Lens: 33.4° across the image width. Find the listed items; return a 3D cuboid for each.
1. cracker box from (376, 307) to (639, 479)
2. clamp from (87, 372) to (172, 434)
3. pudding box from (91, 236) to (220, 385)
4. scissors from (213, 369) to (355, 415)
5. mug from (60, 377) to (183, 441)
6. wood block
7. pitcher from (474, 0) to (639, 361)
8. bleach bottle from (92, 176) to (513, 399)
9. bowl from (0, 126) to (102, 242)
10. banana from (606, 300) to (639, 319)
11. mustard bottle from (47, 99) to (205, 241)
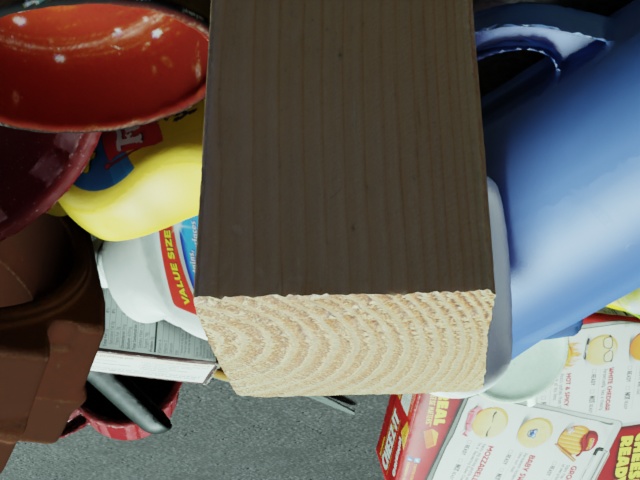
[{"bbox_3d":[0.163,0.111,0.779,0.213,0.072,0.164,6,113,-12],"label":"cracker box"},{"bbox_3d":[-0.170,0.075,0.761,0.171,0.120,0.039,7,-177,-4],"label":"clamp"},{"bbox_3d":[-0.122,0.043,0.705,0.113,0.090,0.039,9,150,-18],"label":"pudding box"},{"bbox_3d":[-0.016,0.120,0.934,0.201,0.016,0.096,21,146,-34],"label":"scissors"},{"bbox_3d":[-0.161,0.117,0.834,0.117,0.093,0.081,-37,166,-19],"label":"mug"},{"bbox_3d":[0.010,-0.055,0.391,0.091,0.206,0.090,-3,152,5],"label":"wood block"},{"bbox_3d":[0.133,-0.046,0.509,0.148,0.145,0.243,-5,158,-43],"label":"pitcher"},{"bbox_3d":[-0.029,0.019,0.541,0.251,0.102,0.067,-1,-176,39],"label":"bleach bottle"},{"bbox_3d":[-0.176,-0.074,0.467,0.161,0.162,0.055,26,-173,-41],"label":"bowl"},{"bbox_3d":[0.127,0.007,0.670,0.197,0.037,0.070,17,-170,-19],"label":"banana"},{"bbox_3d":[-0.077,-0.047,0.524,0.192,0.096,0.058,-14,139,28],"label":"mustard bottle"}]
